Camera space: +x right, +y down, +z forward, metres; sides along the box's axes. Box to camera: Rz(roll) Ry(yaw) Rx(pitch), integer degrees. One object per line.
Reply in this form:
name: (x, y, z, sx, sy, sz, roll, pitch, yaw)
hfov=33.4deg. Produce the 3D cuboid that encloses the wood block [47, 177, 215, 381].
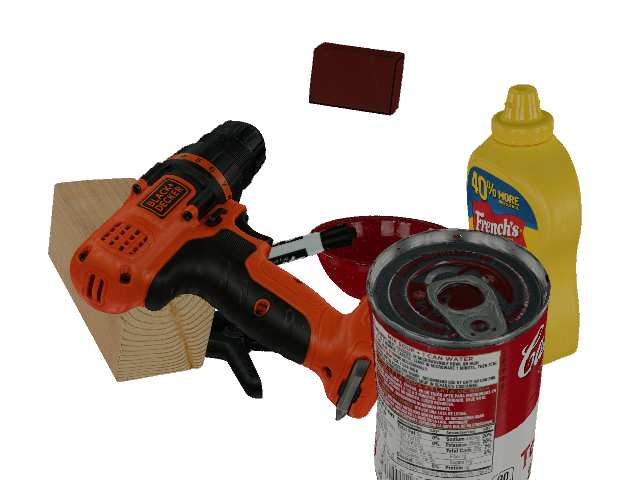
wood block: (-0.187, 0.031, 1.034, 0.090, 0.091, 0.206, -6, 36, -31)

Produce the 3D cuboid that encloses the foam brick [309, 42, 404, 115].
foam brick: (0.033, -0.147, 0.970, 0.078, 0.051, 0.053, 10, 18, 10)

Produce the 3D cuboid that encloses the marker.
marker: (-0.029, 0.009, 0.857, 0.121, 0.020, 0.020, -16, -2, 7)

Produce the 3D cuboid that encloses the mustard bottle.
mustard bottle: (0.140, -0.015, 0.742, 0.058, 0.192, 0.096, -16, 29, -22)

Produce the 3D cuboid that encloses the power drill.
power drill: (-0.026, 0.010, 0.629, 0.188, 0.057, 0.184, 26, 42, 11)

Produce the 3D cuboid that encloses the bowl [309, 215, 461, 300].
bowl: (0.067, 0.023, 1.102, 0.162, 0.055, 0.162, 1, 18, -1)

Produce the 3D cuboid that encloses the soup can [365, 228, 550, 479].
soup can: (0.053, 0.056, 0.424, 0.068, 0.102, 0.068, -2, 36, 2)

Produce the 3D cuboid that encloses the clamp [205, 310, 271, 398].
clamp: (-0.101, 0.124, 1.260, 0.210, 0.036, 0.164, 14, 23, 27)
